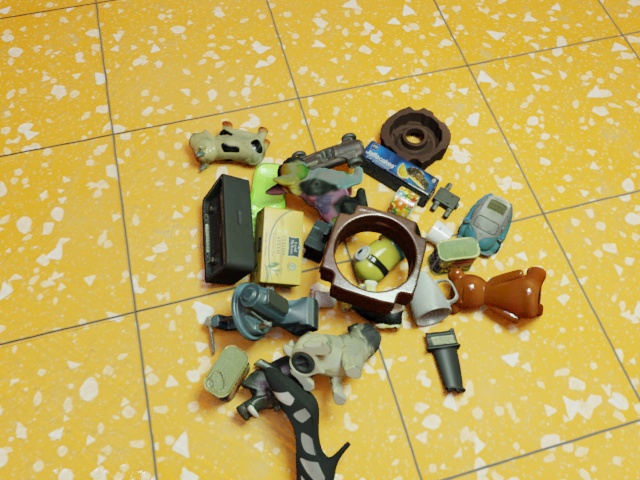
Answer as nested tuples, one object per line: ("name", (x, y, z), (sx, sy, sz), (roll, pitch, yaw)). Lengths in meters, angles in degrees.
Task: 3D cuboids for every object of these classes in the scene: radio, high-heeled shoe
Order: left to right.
("radio", (-0.210, -0.019, 1.210), (0.073, 0.131, 0.229), (11, 59, -32))
("high-heeled shoe", (-0.055, 0.373, 1.037), (0.249, 0.086, 0.145), (45, 95, 5))

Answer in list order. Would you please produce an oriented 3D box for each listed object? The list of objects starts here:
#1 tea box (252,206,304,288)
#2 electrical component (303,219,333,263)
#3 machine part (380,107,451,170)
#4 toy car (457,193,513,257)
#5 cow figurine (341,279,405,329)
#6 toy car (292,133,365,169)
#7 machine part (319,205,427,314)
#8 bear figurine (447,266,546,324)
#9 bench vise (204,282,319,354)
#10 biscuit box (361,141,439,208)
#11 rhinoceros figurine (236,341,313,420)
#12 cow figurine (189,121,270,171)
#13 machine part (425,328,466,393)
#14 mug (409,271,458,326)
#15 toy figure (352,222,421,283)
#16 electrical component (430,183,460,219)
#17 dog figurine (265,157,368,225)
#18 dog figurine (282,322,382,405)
("tea box", (-0.094, 0.018, 1.200), (0.098, 0.068, 0.169), (5, 77, -23))
("electrical component", (-0.003, -0.004, 1.221), (0.048, 0.119, 0.075), (23, 68, 9))
("machine part", (0.243, -0.260, 1.388), (0.179, 0.056, 0.179), (0, 64, 0))
("toy car", (0.403, -0.049, 1.264), (0.109, 0.102, 0.161), (32, 69, 12))
("cow figurine", (0.104, 0.139, 1.177), (0.167, 0.068, 0.098), (12, 71, -5))
("toy car", (0.012, -0.201, 1.330), (0.202, 0.053, 0.089), (-15, 67, 13))
("machine part", (0.111, 0.042, 1.133), (0.202, 0.087, 0.201), (16, 65, 6))
("bear figurine", (0.387, 0.117, 1.191), (0.196, 0.132, 0.120), (3, 98, 32))
("bench vise", (-0.129, 0.159, 1.127), (0.241, 0.223, 0.129), (-16, 68, 26))
("biscuit box", (0.192, -0.165, 1.336), (0.203, 0.062, 0.059), (33, 66, 14))
("rhinoceros figurine", (-0.092, 0.291, 1.105), (0.190, 0.073, 0.112), (-32, 82, -20))
("cow figurine", (-0.233, -0.230, 1.348), (0.195, 0.085, 0.127), (10, 58, 2))
("machine part", (0.273, 0.258, 1.147), (0.084, 0.039, 0.139), (-6, 62, -14))
("mug", (0.241, 0.118, 1.182), (0.109, 0.080, 0.107), (-32, 56, 18))
("toy figure", (0.156, 0.027, 1.232), (0.180, 0.082, 0.089), (-31, 67, -18))
("electrical component", (0.314, -0.098, 1.329), (0.063, 0.021, 0.094), (32, 67, 13))
("dog figurine", (-0.011, -0.102, 1.245), (0.219, 0.108, 0.191), (0, 72, -18))
("dog figurine", (0.030, 0.216, 1.099), (0.172, 0.121, 0.190), (37, 29, 1))
